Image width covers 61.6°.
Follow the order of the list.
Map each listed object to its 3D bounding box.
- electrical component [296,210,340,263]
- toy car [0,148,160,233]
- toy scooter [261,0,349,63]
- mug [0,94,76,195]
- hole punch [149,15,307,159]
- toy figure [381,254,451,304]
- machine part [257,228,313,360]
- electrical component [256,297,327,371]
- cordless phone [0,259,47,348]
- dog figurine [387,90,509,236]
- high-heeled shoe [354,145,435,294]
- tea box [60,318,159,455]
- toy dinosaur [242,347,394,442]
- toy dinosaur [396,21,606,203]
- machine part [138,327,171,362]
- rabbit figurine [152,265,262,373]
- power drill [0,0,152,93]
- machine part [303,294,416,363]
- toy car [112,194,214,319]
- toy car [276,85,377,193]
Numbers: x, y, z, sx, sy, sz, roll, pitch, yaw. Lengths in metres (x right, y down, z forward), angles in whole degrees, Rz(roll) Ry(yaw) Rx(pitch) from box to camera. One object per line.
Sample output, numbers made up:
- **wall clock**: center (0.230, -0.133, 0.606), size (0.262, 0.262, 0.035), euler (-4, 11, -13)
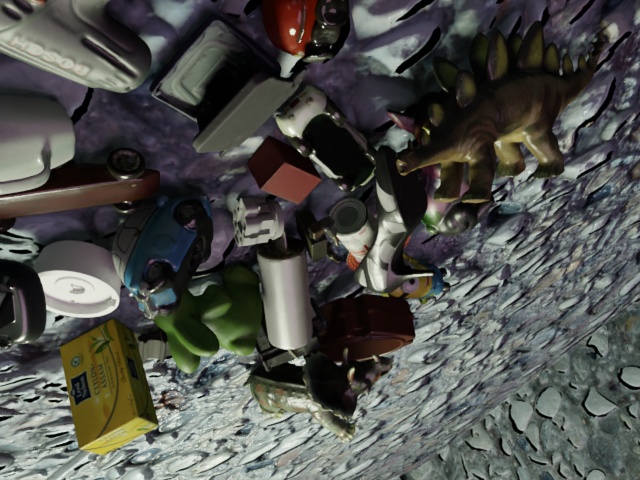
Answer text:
- **electrical component**: center (-0.002, -0.004, 0.829), size (0.045, 0.078, 0.102), euler (-21, 147, -11)
- **toy car**: center (-0.276, -0.057, 0.574), size (0.202, 0.053, 0.089), euler (-13, 155, -22)
- **toy scooter**: center (0.004, -0.231, 0.479), size (0.075, 0.135, 0.183), euler (-12, 144, -28)
- **mug**: center (-0.280, -0.089, 0.490), size (0.107, 0.110, 0.080), euler (-20, 143, -37)
- **hole punch**: center (-0.098, -0.157, 0.563), size (0.142, 0.092, 0.116), euler (-44, 174, 17)
- **toy figure**: center (0.192, 0.087, 1.099), size (0.180, 0.082, 0.089), euler (7, 133, -46)
- **machine part**: center (-0.054, 0.085, 0.852), size (0.079, 0.079, 0.242), euler (-16, 120, -20)
- **electrical component**: center (-0.059, 0.156, 0.968), size (0.134, 0.115, 0.058), euler (-22, 149, -7)
- **cordless phone**: center (-0.387, 0.094, 0.644), size (0.147, 0.089, 0.184), euler (5, 152, 1)
- **dog figurine**: center (0.173, -0.113, 0.785), size (0.219, 0.109, 0.191), euler (21, 105, -45)
- **high-heeled shoe**: center (0.083, -0.023, 0.795), size (0.086, 0.145, 0.248), euler (-48, 126, -43)
- **tea box**: center (-0.317, 0.217, 0.806), size (0.098, 0.170, 0.068), euler (-29, 149, -3)
- **toy dinosaur**: center (-0.054, 0.282, 1.041), size (0.405, 0.131, 0.192), euler (-5, 135, 33)
- **toy dinosaur**: center (0.254, -0.173, 0.697), size (0.471, 0.105, 0.198), euler (-24, 110, -35)
- **machine part**: center (-0.243, 0.173, 0.924), size (0.139, 0.039, 0.084), euler (-7, 136, -28)
- **rabbit figurine**: center (-0.185, 0.119, 0.816), size (0.170, 0.159, 0.121), euler (16, 137, -29)
- **power drill**: center (-0.192, -0.218, 0.399), size (0.207, 0.086, 0.231), euler (-42, 147, 12)
- **machine part**: center (0.072, 0.183, 1.072), size (0.201, 0.087, 0.201), euler (13, 148, -42)
- **toy car**: center (-0.202, 0.011, 0.670), size (0.103, 0.161, 0.109), euler (19, 149, 8)
- **toy car**: center (0.019, -0.125, 0.706), size (0.073, 0.056, 0.201), euler (-44, 146, 9)
